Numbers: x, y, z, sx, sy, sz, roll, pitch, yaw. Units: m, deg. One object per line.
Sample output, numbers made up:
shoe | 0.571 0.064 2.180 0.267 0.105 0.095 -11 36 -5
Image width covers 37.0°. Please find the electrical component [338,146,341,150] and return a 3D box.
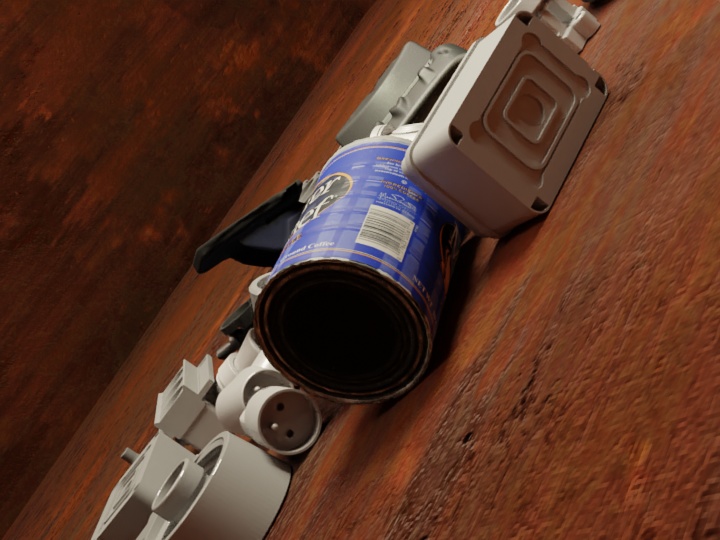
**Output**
electrical component | -0.010 -0.058 0.981 0.099 0.064 0.099 -61 5 9

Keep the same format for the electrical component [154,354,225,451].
electrical component | -0.153 0.130 1.011 0.078 0.063 0.121 -54 11 0

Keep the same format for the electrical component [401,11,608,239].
electrical component | 0.085 -0.084 0.632 0.113 0.078 0.057 -59 15 -27

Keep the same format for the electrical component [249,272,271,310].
electrical component | -0.034 0.052 0.754 0.052 0.073 0.138 -17 20 -17

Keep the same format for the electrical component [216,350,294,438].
electrical component | -0.074 0.090 0.853 0.079 0.043 0.077 -58 11 -24

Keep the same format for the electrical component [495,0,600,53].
electrical component | 0.133 -0.177 0.781 0.066 0.055 0.048 -38 19 56

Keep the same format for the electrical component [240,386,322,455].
electrical component | -0.057 0.102 0.742 0.043 0.043 0.081 -56 11 -12

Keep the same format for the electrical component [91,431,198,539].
electrical component | -0.173 0.197 0.899 0.078 0.057 0.113 -51 11 12

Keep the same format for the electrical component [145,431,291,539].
electrical component | -0.102 0.157 0.710 0.108 0.060 0.108 -51 11 14

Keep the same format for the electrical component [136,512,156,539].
electrical component | -0.143 0.204 0.793 0.063 0.042 0.081 -54 9 15

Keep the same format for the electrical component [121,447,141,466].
electrical component | -0.200 0.191 1.026 0.035 0.061 0.035 -51 11 14

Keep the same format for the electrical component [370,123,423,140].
electrical component | 0.037 -0.061 0.738 0.051 0.080 0.080 -5 32 19

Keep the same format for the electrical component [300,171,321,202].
electrical component | -0.037 -0.059 1.119 0.089 0.062 0.150 -56 11 -14

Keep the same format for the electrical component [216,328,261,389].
electrical component | -0.096 0.086 0.958 0.055 0.045 0.045 -50 11 21
